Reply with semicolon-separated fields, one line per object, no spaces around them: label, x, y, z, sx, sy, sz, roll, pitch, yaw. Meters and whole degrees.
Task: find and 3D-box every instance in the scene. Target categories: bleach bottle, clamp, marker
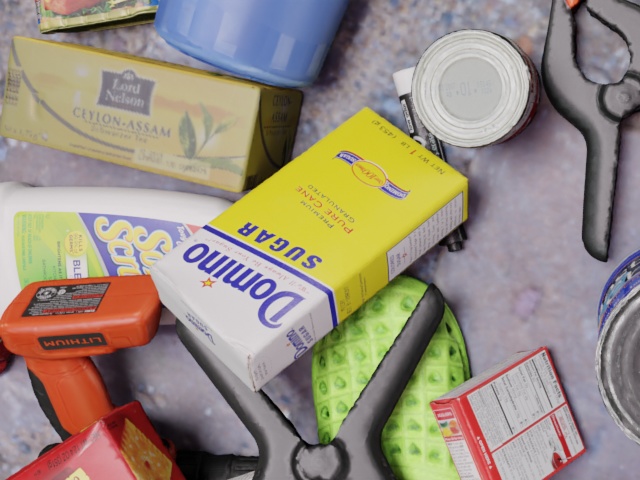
bleach bottle;-0.098;0.006;0.718;0.251;0.068;0.102;-2;95;13
clamp;0.178;-0.075;0.645;0.120;0.039;0.171;-35;81;9
marker;0.071;-0.051;0.687;0.020;0.020;0.121;-15;92;16
clamp;-0.010;0.128;0.639;0.164;0.036;0.210;2;81;5

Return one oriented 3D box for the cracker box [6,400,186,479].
cracker box;-0.129;0.232;0.644;0.164;0.072;0.214;-33;85;12

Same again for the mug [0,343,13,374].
mug;-0.260;0.058;0.761;0.081;0.093;0.117;-3;126;10

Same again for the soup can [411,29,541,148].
soup can;0.095;-0.089;0.633;0.068;0.102;0.068;2;97;14

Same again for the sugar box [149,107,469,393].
sugar box;-0.004;0.001;0.639;0.176;0.048;0.093;-37;57;-22

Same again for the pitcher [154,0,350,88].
pitcher;-0.008;-0.216;0.631;0.145;0.149;0.243;20;105;-1

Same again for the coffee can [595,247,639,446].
coffee can;0.207;0.056;0.599;0.103;0.140;0.103;2;97;15

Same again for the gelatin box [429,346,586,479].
gelatin box;0.117;0.116;0.660;0.030;0.089;0.073;-22;91;52

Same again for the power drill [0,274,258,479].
power drill;-0.123;0.115;0.708;0.184;0.057;0.187;-4;119;8

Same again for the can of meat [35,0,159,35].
can of meat;-0.145;-0.185;0.712;0.102;0.057;0.084;-5;97;16

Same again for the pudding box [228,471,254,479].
pudding box;-0.047;0.209;0.681;0.090;0.039;0.113;-21;87;13
